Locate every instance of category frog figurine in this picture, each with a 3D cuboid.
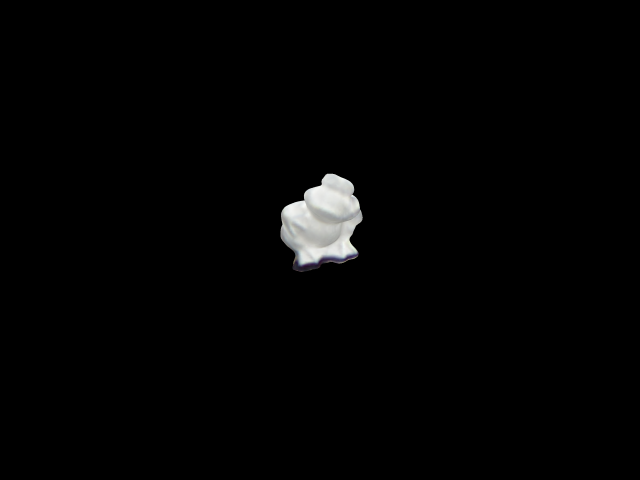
[{"bbox_3d":[0.003,-0.043,0.850,0.137,0.156,0.125,0,30,0],"label":"frog figurine"}]
